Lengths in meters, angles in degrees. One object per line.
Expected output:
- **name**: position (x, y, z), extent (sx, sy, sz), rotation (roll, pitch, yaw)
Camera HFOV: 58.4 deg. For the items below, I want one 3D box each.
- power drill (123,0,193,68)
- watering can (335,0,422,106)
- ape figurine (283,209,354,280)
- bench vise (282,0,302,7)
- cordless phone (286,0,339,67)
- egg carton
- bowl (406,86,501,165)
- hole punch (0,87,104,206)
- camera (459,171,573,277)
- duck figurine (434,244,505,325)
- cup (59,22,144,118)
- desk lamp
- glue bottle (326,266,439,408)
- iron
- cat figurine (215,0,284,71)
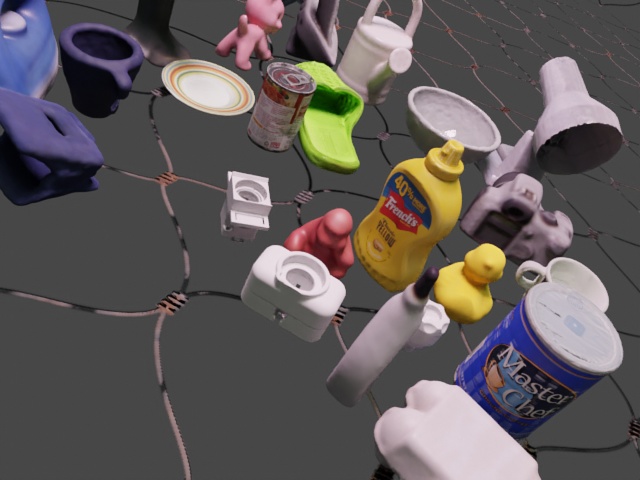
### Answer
- **power drill**: position (-0.205, -0.355, 0.795), extent (0.229, 0.208, 0.076), rotation (45, 43, 19)
- **watering can**: position (0.106, -0.326, 0.949), extent (0.101, 0.194, 0.172), rotation (-12, 54, -37)
- **ape figurine**: position (0.006, 0.002, 0.632), extent (0.078, 0.092, 0.076), rotation (31, 40, 4)
- **bench vise**: position (-0.030, -0.552, 1.088), extent (0.121, 0.219, 0.208), rotation (31, 40, 3)
- **cordless phone**: position (0.015, -0.409, 0.991), extent (0.094, 0.185, 0.147), rotation (16, 42, -13)
- **egg carton**: position (0.121, 0.201, 0.508), extent (0.150, 0.069, 0.107), rotation (44, 43, 17)
- **bowl**: position (0.206, -0.175, 0.940), extent (0.168, 0.074, 0.167), rotation (16, 42, -14)
- **hole punch**: position (-0.282, -0.104, 0.583), extent (0.101, 0.091, 0.108), rotation (-22, 61, -42)
- **camera**: position (0.296, -0.044, 0.835), extent (0.143, 0.100, 0.137), rotation (31, 40, 4)
- **duck figurine**: position (0.188, 0.045, 0.694), extent (0.077, 0.086, 0.105), rotation (32, 41, 5)
- **cup**: position (-0.256, -0.185, 0.678), extent (0.092, 0.095, 0.117), rotation (-16, 57, -39)
- **desk lamp**: position (0.349, -0.164, 0.902), extent (0.118, 0.213, 0.203), rotation (11, 43, -19)
- **glue bottle**: position (0.064, 0.082, 0.520), extent (0.037, 0.173, 0.078), rotation (40, 42, 14)
- **iron**: position (-0.361, -0.251, 0.652), extent (0.119, 0.141, 0.258), rotation (15, 42, -14)
- **cat figurine**: position (-0.102, -0.350, 0.917), extent (0.067, 0.117, 0.128), rotation (31, 40, 4)
